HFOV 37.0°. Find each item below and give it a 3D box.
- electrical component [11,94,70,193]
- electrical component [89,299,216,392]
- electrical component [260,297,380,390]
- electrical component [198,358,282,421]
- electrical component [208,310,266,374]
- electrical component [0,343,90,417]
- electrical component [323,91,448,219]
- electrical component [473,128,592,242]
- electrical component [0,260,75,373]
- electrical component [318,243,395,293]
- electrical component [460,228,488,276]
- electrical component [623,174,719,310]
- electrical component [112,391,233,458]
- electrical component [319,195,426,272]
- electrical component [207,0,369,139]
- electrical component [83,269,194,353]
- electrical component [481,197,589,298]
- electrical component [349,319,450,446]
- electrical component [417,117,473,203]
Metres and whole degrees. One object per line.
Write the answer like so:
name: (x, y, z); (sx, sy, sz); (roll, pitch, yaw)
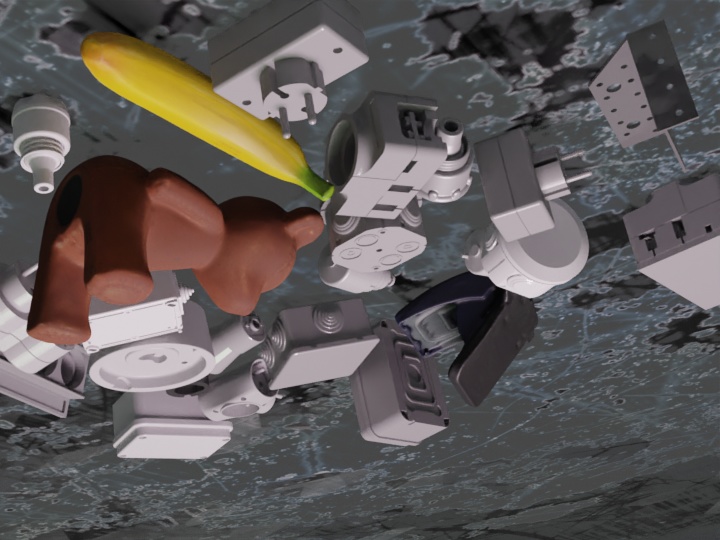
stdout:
electrical component: (-0.196, -0.076, 0.661); (0.035, 0.061, 0.035); (-8, 154, -4)
electrical component: (-0.184, 0.059, 0.944); (0.108, 0.060, 0.108); (-8, 154, -4)
electrical component: (-0.041, 0.068, 1.017); (0.100, 0.048, 0.099); (-8, 156, -25)
electrical component: (-0.116, 0.130, 1.133); (0.077, 0.044, 0.079); (-26, 150, 30)
electrical component: (-0.120, 0.064, 1.003); (0.065, 0.044, 0.044); (-31, 148, 28)
electrical component: (-0.293, 0.073, 0.922); (0.063, 0.078, 0.121); (-3, 158, 21)
electrical component: (0.012, -0.078, 0.746); (0.056, 0.050, 0.089); (3, 151, -25)
electrical component: (0.131, -0.068, 0.792); (0.077, 0.065, 0.047); (-18, 153, 16)
electrical component: (-0.262, 0.017, 0.814); (0.074, 0.052, 0.138); (-32, 133, 11)
electrical component: (0.000, 0.000, 0.914); (0.040, 0.040, 0.078); (-29, 149, 34)
electrical component: (0.127, -0.012, 0.935); (0.078, 0.040, 0.040); (9, 148, -34)
electrical component: (0.309, -0.025, 0.950); (0.089, 0.061, 0.150); (-27, 150, 31)
electrical component: (-0.202, 0.164, 1.157); (0.113, 0.057, 0.078); (7, 149, -32)
electrical component: (0.011, -0.037, 0.829); (0.080, 0.051, 0.080); (-8, 154, -4)
electrical component: (-0.040, -0.112, 0.627); (0.083, 0.075, 0.047); (-24, 151, 28)
electrical component: (-0.184, 0.019, 0.869); (0.096, 0.061, 0.061); (-13, 154, -11)
electrical component: (0.142, -0.020, 0.882); (0.080, 0.080, 0.051); (1, 158, -22)
electrical component: (0.035, 0.114, 1.078); (0.078, 0.113, 0.057); (17, 140, -43)
electrical component: (0.060, -0.082, 0.765); (0.048, 0.048, 0.062); (-5, 148, -10)
